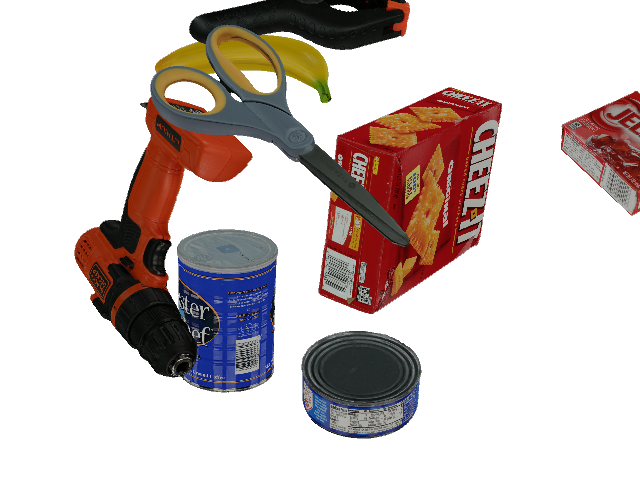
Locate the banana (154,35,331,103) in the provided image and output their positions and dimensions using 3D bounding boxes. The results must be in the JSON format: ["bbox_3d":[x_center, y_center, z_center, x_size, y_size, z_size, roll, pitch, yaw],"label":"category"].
[{"bbox_3d":[-0.072,-0.184,1.096,0.198,0.037,0.069,10,44,20],"label":"banana"}]

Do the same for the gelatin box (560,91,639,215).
[{"bbox_3d":[0.238,-0.068,0.808,0.073,0.030,0.089,-24,51,-16],"label":"gelatin box"}]

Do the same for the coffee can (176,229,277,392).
[{"bbox_3d":[-0.097,0.071,1.109,0.103,0.140,0.103,2,22,-1],"label":"coffee can"}]

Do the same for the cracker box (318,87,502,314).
[{"bbox_3d":[0.091,-0.043,1.034,0.072,0.164,0.213,22,30,29],"label":"cracker box"}]

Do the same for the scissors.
[{"bbox_3d":[-0.035,-0.058,0.645,0.096,0.202,0.016,-20,-32,-16],"label":"scissors"}]

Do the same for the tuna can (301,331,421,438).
[{"bbox_3d":[0.029,0.103,0.769,0.086,0.034,0.086,0,31,0],"label":"tuna can"}]

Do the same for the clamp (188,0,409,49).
[{"bbox_3d":[-0.015,-0.200,0.856,0.171,0.120,0.039,5,-27,-5],"label":"clamp"}]

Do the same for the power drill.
[{"bbox_3d":[-0.125,-0.007,0.860,0.057,0.188,0.185,10,25,-43],"label":"power drill"}]
